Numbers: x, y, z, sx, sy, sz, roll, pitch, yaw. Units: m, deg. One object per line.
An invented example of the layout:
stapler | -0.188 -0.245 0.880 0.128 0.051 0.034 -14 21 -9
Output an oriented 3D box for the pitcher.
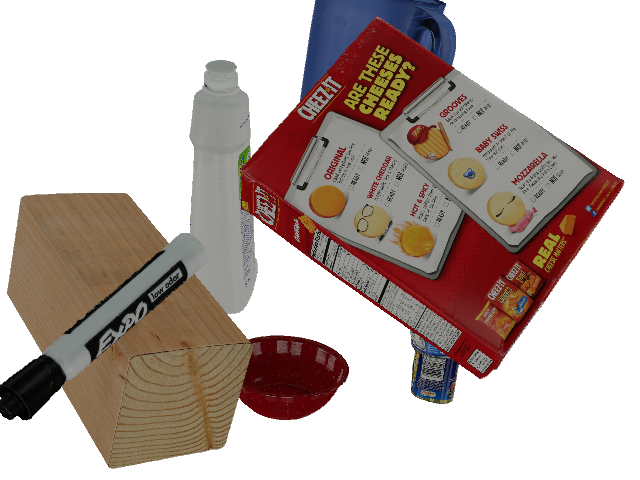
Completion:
pitcher | 0.046 -0.142 1.098 0.145 0.243 0.149 11 17 -1

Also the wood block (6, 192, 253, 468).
wood block | -0.142 0.054 0.758 0.090 0.091 0.206 -3 32 -36

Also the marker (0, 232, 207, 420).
marker | -0.095 0.037 0.470 0.020 0.020 0.121 0 33 43

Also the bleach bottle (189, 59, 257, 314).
bleach bottle | -0.095 -0.056 1.029 0.068 0.251 0.102 5 33 2

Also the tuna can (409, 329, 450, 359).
tuna can | 0.132 0.084 1.084 0.086 0.034 0.086 -9 24 4

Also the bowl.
bowl | -0.046 0.179 1.345 0.162 0.055 0.162 3 22 -2

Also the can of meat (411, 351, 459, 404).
can of meat | 0.142 0.138 1.297 0.057 0.084 0.102 9 21 4

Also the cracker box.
cracker box | 0.075 -0.031 0.749 0.214 0.164 0.072 35 -23 10
